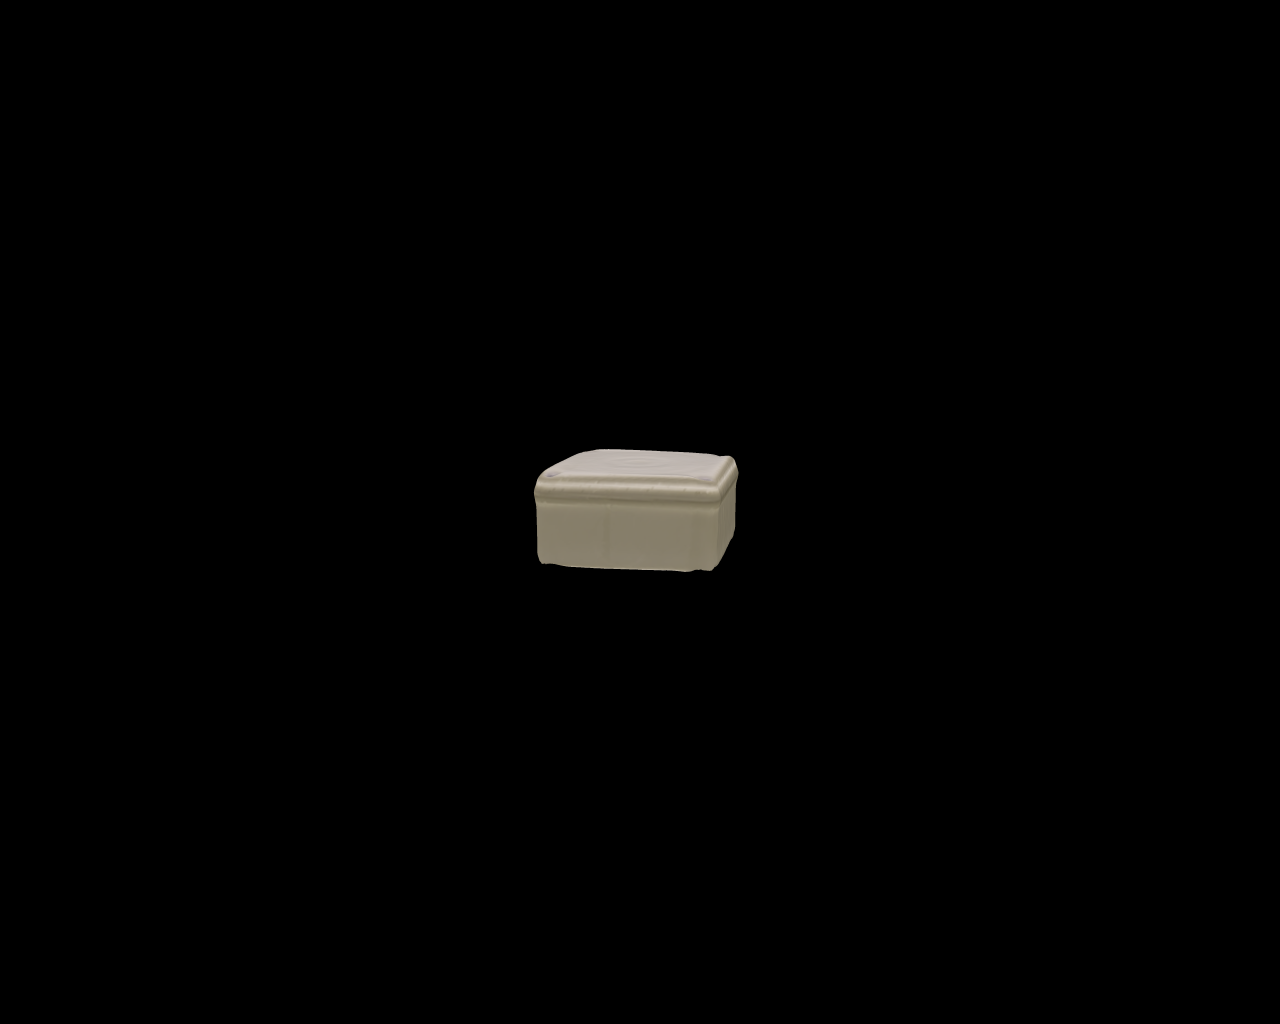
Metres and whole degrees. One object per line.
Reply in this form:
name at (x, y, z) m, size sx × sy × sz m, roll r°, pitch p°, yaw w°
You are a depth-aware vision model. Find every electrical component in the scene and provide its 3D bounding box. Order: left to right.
electrical component at (0.001, -0.003, 0.650) m, size 0.109 × 0.056 × 0.109 m, roll 2°, pitch 12°, yaw 12°
